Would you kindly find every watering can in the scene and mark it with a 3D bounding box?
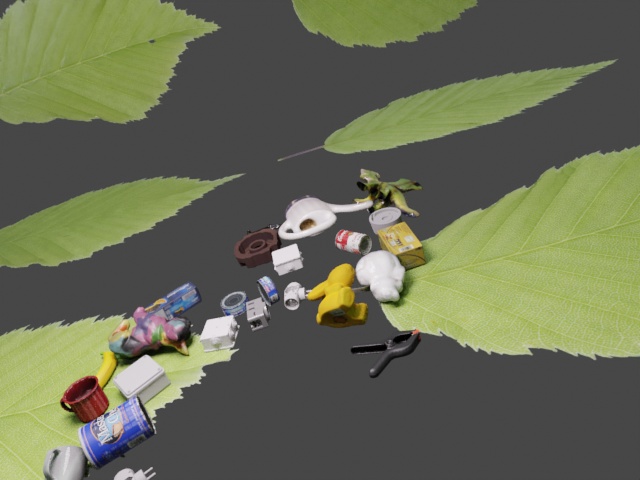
[{"bbox_3d":[0.006,-0.094,1.869,0.349,0.102,0.228,-23,29,-9],"label":"watering can"}]

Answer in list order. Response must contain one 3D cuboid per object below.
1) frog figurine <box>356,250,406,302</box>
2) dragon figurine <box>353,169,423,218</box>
[{"bbox_3d":[0.168,0.102,1.425,0.137,0.121,0.162,5,18,2],"label":"frog figurine"},{"bbox_3d":[0.275,-0.181,1.892,0.245,0.119,0.415,-26,37,-31],"label":"dragon figurine"}]
